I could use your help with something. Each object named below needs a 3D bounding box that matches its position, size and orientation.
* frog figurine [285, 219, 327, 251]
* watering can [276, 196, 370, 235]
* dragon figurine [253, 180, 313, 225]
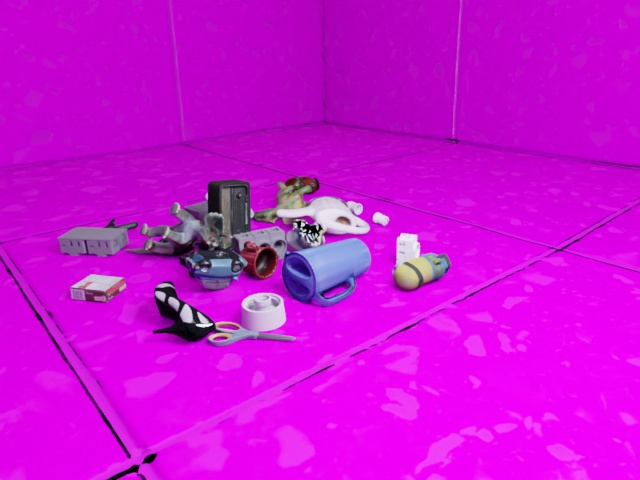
[{"bbox_3d":[-0.055,0.002,1.656,0.138,0.124,0.157,-14,-13,-25],"label":"frog figurine"},{"bbox_3d":[0.006,-0.091,1.810,0.347,0.102,0.228,13,18,-16],"label":"watering can"},{"bbox_3d":[-0.158,-0.141,2.015,0.245,0.120,0.414,-21,26,-26],"label":"dragon figurine"}]
